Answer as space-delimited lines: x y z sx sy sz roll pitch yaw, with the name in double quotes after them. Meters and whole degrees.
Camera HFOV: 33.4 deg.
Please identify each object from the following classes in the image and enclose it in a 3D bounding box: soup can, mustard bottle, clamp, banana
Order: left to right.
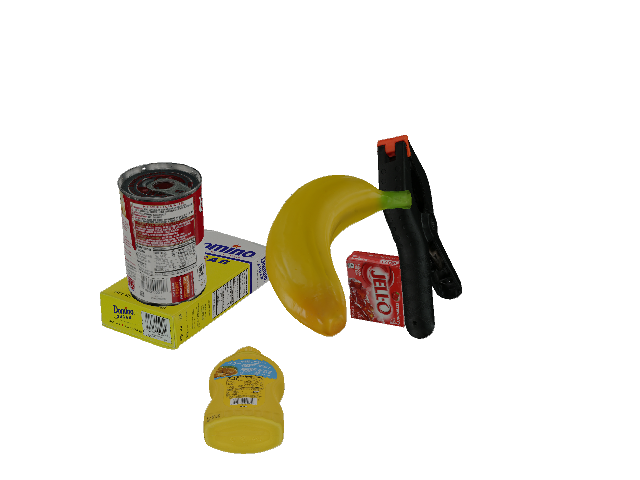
-0.129 -0.005 0.883 0.068 0.102 0.068 0 28 0 "soup can"
-0.094 0.190 1.348 0.096 0.058 0.191 -2 26 -1 "mustard bottle"
0.003 -0.002 0.630 0.070 0.037 0.197 3 25 16 "banana"
0.080 -0.002 0.922 0.039 0.171 0.120 -16 18 19 "clamp"

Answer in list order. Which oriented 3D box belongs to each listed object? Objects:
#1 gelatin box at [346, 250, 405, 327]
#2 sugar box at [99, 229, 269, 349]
0.073 0.060 1.334 0.073 0.089 0.030 8 31 24 "gelatin box"
-0.134 0.045 1.098 0.093 0.048 0.176 16 32 25 "sugar box"
